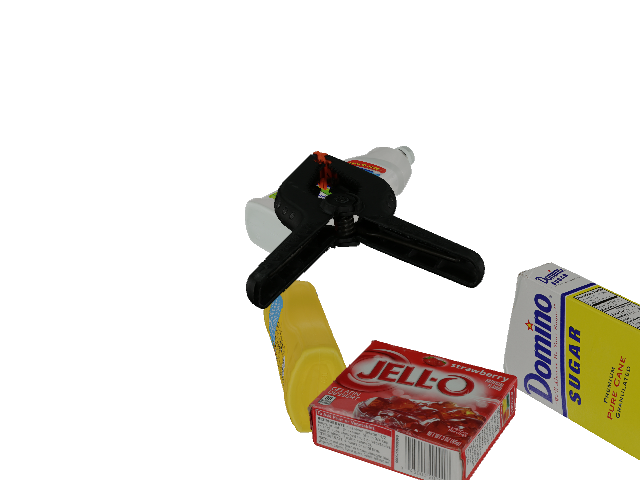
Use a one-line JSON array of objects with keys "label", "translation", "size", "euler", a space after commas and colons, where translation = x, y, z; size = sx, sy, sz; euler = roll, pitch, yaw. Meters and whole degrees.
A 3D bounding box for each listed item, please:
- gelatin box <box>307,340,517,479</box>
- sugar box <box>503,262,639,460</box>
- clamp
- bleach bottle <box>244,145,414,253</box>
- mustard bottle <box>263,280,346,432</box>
[{"label": "gelatin box", "translation": [0.049, 0.089, 0.566], "size": [0.089, 0.030, 0.073], "euler": [13, 30, 29]}, {"label": "sugar box", "translation": [0.207, 0.091, 0.736], "size": [0.048, 0.093, 0.176], "euler": [-16, 30, -39]}, {"label": "clamp", "translation": [0.027, -0.013, 0.801], "size": [0.164, 0.036, 0.210], "euler": [-1, 28, -3]}, {"label": "bleach bottle", "translation": [0.026, -0.062, 1.355], "size": [0.103, 0.068, 0.250], "euler": [25, 43, 34]}, {"label": "mustard bottle", "translation": [-0.020, 0.095, 1.043], "size": [0.058, 0.096, 0.192], "euler": [-4, 28, -10]}]
